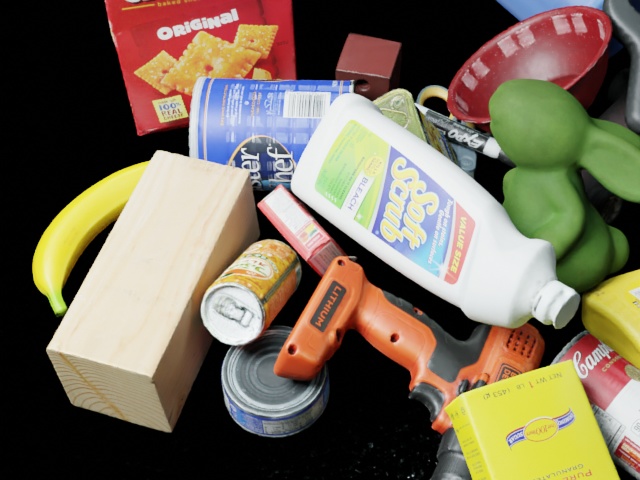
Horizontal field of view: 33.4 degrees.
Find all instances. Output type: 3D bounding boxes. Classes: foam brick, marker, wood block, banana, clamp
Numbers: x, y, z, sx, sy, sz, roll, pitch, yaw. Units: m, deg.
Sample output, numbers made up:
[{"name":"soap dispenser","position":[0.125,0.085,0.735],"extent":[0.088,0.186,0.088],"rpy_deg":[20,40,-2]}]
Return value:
[{"name":"foam brick","position":[0.046,-0.147,1.010],"extent":[0.053,0.078,0.051],"rpy_deg":[12,53,11]},{"name":"marker","position":[0.137,-0.094,0.980],"extent":[0.121,0.020,0.020],"rpy_deg":[26,58,16]},{"name":"wood block","position":[-0.128,0.038,0.870],"extent":[0.090,0.091,0.206],"rpy_deg":[13,55,13]},{"name":"banana","position":[-0.194,-0.016,0.951],"extent":[0.069,0.037,0.197],"rpy_deg":[33,61,7]},{"name":"clamp","position":[0.312,-0.183,0.950],"extent":[0.120,0.039,0.171],"rpy_deg":[-10,78,-5]}]

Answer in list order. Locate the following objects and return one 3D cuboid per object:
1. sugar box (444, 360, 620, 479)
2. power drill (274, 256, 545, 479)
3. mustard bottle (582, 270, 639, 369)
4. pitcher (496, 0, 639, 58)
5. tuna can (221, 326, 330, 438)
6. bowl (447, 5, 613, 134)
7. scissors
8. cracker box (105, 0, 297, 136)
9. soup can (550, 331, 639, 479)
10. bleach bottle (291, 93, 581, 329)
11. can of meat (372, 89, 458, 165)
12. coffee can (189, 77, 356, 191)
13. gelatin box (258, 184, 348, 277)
[{"name":"sugar box","position":[0.161,0.181,0.736],"extent":[0.093,0.048,0.176],"rpy_deg":[-15,72,-16]},{"name":"power drill","position":[0.063,0.109,0.806],"extent":[0.187,0.057,0.184],"rpy_deg":[28,57,2]},{"name":"mustard bottle","position":[0.315,0.043,0.863],"extent":[0.191,0.058,0.096],"rpy_deg":[-24,39,-15]},{"name":"pitcher","position":[0.227,-0.296,1.078],"extent":[0.144,0.149,0.243],"rpy_deg":[-26,59,-18]},{"name":"tuna can","position":[-0.035,0.111,0.845],"extent":[0.086,0.034,0.086],"rpy_deg":[-1,53,2]},{"name":"bowl","position":[0.199,-0.142,0.971],"extent":[0.162,0.055,0.162],"rpy_deg":[-28,31,18]},{"name":"scissors","position":[0.118,-0.078,0.991],"extent":[0.096,0.016,0.201],"rpy_deg":[17,55,12]},{"name":"cracker box","position":[-0.107,-0.202,0.973],"extent":[0.164,0.214,0.072],"rpy_deg":[-10,52,-5]},{"name":"soup can","position":[0.222,0.125,0.800],"extent":[0.068,0.068,0.102],"rpy_deg":[-39,61,-24]},{"name":"bleach bottle","position":[0.092,-0.016,0.809],"extent":[0.251,0.068,0.102],"rpy_deg":[35,99,36]},{"name":"can of meat","position":[0.083,-0.068,0.935],"extent":[0.057,0.083,0.102],"rpy_deg":[-29,51,20]},{"name":"coffee can","position":[-0.039,-0.094,0.958],"extent":[0.140,0.103,0.103],"rpy_deg":[2,53,4]},{"name":"gelatin box","position":[-0.006,0.001,0.893],"extent":[0.030,0.089,0.073],"rpy_deg":[-42,58,1]}]
